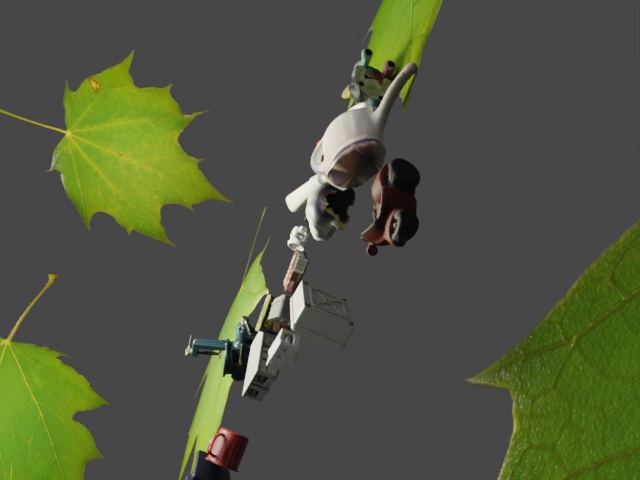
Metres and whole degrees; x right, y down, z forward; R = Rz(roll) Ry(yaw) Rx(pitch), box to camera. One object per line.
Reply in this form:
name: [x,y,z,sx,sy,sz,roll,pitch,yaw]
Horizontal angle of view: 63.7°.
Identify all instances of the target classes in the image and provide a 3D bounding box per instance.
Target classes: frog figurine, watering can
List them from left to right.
frog figurine: [0.004,-0.066,1.301,0.157,0.122,0.139,-29,58,53]
watering can: [0.104,-0.256,1.205,0.343,0.103,0.230,-38,38,27]
